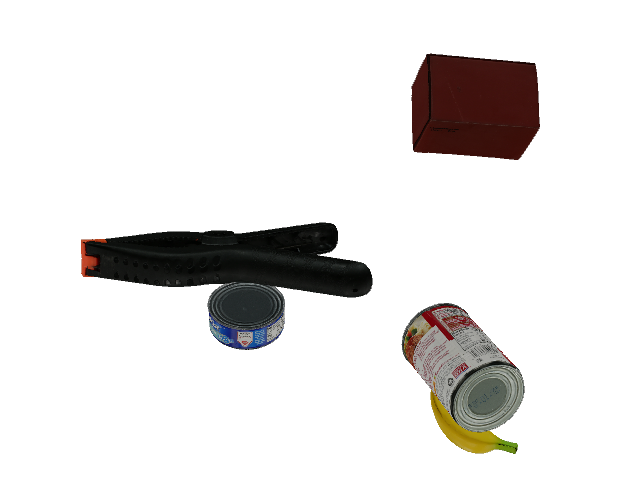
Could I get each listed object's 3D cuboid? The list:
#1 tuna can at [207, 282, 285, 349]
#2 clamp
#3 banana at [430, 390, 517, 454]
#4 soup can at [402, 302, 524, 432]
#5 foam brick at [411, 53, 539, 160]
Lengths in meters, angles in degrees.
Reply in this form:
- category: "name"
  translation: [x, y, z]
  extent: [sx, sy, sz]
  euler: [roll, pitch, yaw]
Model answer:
- category: "tuna can"
  translation: [-0.082, 0.082, 1.189]
  extent: [0.086, 0.034, 0.086]
  euler: [1, 36, -1]
- category: "clamp"
  translation: [-0.068, 0.014, 0.784]
  extent: [0.209, 0.036, 0.165]
  euler: [-1, 11, -15]
- category: "banana"
  translation: [0.167, 0.204, 1.278]
  extent: [0.069, 0.037, 0.198]
  euler: [10, 20, -17]
- category: "soup can"
  translation: [0.120, 0.106, 0.902]
  extent: [0.068, 0.068, 0.102]
  euler: [0, 25, -21]
- category: "foam brick"
  translation: [0.106, -0.091, 0.733]
  extent: [0.078, 0.051, 0.053]
  euler: [4, -21, -7]
